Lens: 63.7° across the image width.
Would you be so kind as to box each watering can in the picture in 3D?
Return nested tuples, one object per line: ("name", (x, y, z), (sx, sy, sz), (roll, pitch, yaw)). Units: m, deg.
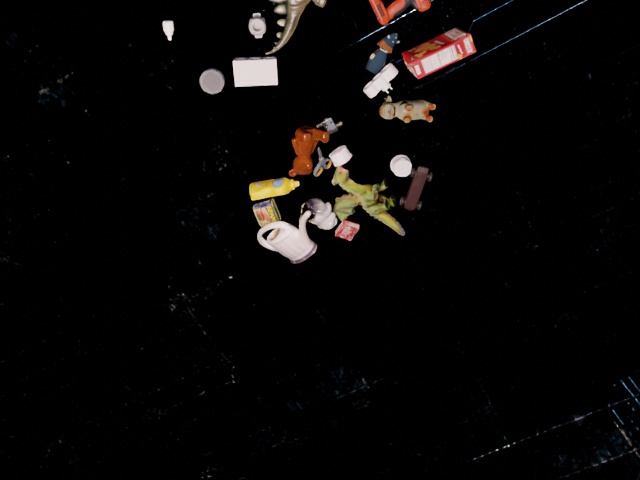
("watering can", (-0.099, -0.008, 2.053), (0.344, 0.106, 0.221), (-20, -48, 43))

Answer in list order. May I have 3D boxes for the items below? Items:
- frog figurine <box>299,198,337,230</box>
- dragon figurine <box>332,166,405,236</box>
("frog figurine", (0.006, -0.104, 2.070), (0.159, 0.125, 0.135), (3, -32, -36))
("dragon figurine", (0.173, -0.137, 2.078), (0.241, 0.402, 0.125), (-13, 36, 23))
